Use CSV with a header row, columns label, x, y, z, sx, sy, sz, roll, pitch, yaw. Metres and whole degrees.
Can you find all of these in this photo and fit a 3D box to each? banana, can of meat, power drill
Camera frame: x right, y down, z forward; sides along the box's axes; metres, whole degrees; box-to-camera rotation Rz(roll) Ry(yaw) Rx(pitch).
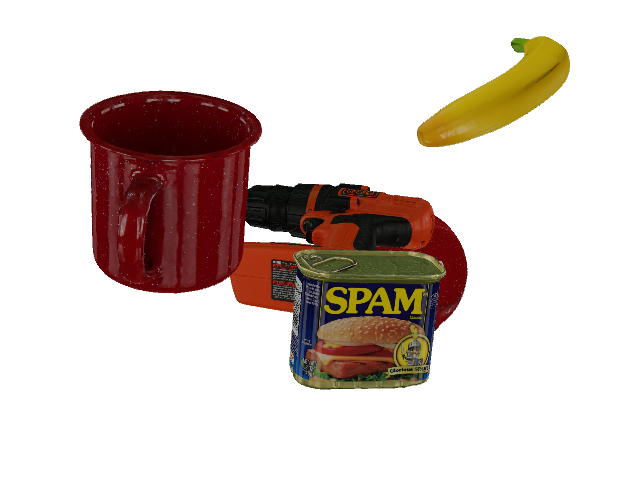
label,x,y,z,sx,sy,sz,roll,pitch,yaw
banana,0.146,-0.117,0.821,0.070,0.037,0.197,-11,20,39
can of meat,0.030,0.054,0.736,0.102,0.084,0.057,1,16,-13
power drill,-0.009,-0.002,0.909,0.185,0.057,0.187,5,23,17

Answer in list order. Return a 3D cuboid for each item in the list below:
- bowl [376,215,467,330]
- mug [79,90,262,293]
label,x,y,z,sx,sy,sz,roll,pitch,yaw
bowl,0.114,0.032,1.193,0.161,0.162,0.055,0,-6,-42
mug,-0.081,-0.020,0.555,0.093,0.081,0.117,7,28,3
